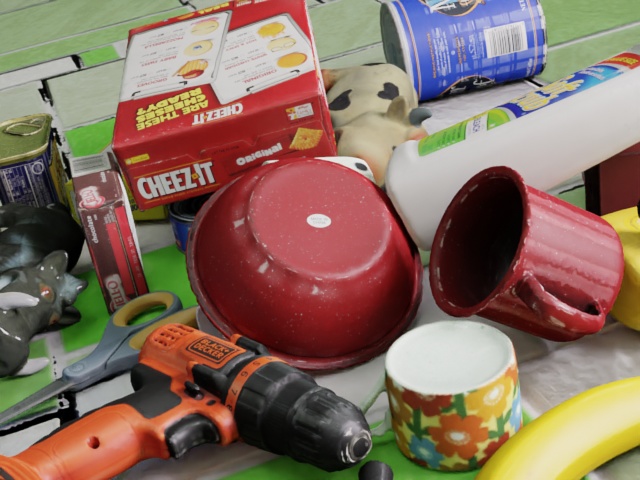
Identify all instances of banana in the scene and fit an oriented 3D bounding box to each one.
[{"bbox_3d":[0.125,0.116,0.531,0.070,0.037,0.197,31,48,28],"label":"banana"}]

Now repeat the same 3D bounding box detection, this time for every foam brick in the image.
[{"bbox_3d":[0.213,-0.037,0.740,0.051,0.078,0.053,-6,28,7],"label":"foam brick"}]

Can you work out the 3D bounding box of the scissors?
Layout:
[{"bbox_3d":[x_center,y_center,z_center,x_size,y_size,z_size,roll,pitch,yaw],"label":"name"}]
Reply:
[{"bbox_3d":[-0.162,0.081,0.727,0.201,0.016,0.096,-20,27,-17],"label":"scissors"}]

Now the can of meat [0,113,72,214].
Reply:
[{"bbox_3d":[-0.256,-0.055,0.949,0.057,0.084,0.102,-13,27,-4],"label":"can of meat"}]

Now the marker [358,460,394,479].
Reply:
[{"bbox_3d":[0.025,0.150,0.518,0.020,0.020,0.121,-7,28,9],"label":"marker"}]

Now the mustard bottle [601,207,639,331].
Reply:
[{"bbox_3d":[0.265,-0.004,0.678,0.191,0.058,0.096,-18,28,-13],"label":"mustard bottle"}]

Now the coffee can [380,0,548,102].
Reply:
[{"bbox_3d":[0.139,-0.197,1.047,0.140,0.103,0.103,-13,27,-3],"label":"coffee can"}]

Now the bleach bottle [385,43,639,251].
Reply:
[{"bbox_3d":[0.167,-0.078,0.684,0.251,0.068,0.102,-26,12,19],"label":"bleach bottle"}]

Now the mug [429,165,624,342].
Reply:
[{"bbox_3d":[0.127,0.018,0.625,0.081,0.093,0.117,20,19,-25],"label":"mug"}]

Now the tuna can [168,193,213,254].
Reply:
[{"bbox_3d":[-0.079,-0.020,0.869,0.086,0.034,0.086,-9,27,5],"label":"tuna can"}]

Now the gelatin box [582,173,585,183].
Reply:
[{"bbox_3d":[0.211,-0.073,0.795,0.030,0.089,0.073,-7,27,8],"label":"gelatin box"}]

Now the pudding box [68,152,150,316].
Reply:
[{"bbox_3d":[-0.161,-0.008,0.817,0.039,0.090,0.113,-14,27,-8],"label":"pudding box"}]

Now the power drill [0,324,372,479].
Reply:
[{"bbox_3d":[-0.089,0.119,0.584,0.187,0.057,0.185,-28,28,-35],"label":"power drill"}]

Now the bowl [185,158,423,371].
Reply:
[{"bbox_3d":[-0.005,0.001,0.689,0.162,0.055,0.162,6,55,-8],"label":"bowl"}]

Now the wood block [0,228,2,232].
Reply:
[{"bbox_3d":[-0.364,0.019,0.843,0.205,0.091,0.090,-29,32,-31],"label":"wood block"}]

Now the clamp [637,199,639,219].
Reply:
[{"bbox_3d":[0.314,-0.005,0.610,0.164,0.036,0.210,-35,54,-25],"label":"clamp"}]

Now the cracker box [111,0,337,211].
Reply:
[{"bbox_3d":[-0.079,-0.124,0.885,0.164,0.072,0.213,-15,36,5],"label":"cracker box"}]

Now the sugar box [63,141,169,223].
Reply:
[{"bbox_3d":[-0.154,-0.073,0.989,0.093,0.048,0.176,-2,25,19],"label":"sugar box"}]
